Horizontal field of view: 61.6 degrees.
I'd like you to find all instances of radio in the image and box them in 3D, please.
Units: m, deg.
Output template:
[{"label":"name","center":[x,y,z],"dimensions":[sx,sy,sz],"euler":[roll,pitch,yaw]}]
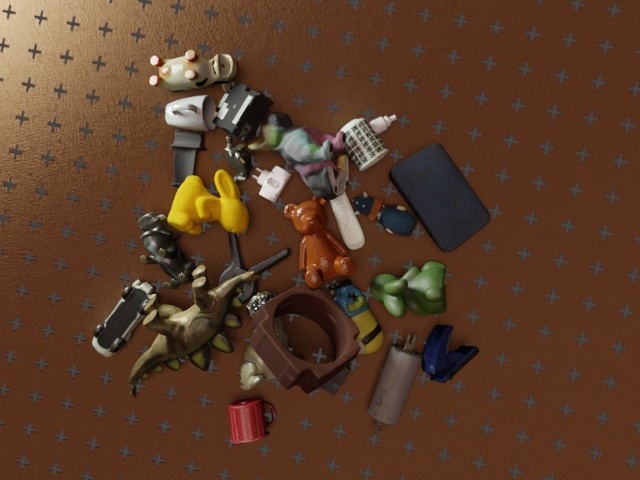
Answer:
[{"label":"radio","center":[0.272,-0.098,1.220],"dimensions":[0.131,0.073,0.229],"euler":[-35,90,3]}]

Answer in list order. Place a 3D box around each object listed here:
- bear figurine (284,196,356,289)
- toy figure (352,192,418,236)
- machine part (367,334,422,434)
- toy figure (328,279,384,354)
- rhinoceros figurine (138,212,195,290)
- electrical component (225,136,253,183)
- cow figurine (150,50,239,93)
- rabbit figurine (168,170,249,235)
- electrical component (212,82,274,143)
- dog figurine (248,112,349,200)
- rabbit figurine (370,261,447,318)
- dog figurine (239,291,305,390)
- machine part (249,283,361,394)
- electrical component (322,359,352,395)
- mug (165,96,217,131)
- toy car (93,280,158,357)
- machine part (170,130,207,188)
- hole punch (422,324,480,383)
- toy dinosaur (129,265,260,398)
[{"label":"bear figurine","center":[-0.003,-0.004,1.215],"dimensions":[0.120,0.132,0.195],"euler":[-17,95,-4]},{"label":"toy figure","center":[0.147,-0.059,1.237],"dimensions":[0.155,0.057,0.064],"euler":[27,81,8]},{"label":"machine part","center":[0.170,0.329,1.228],"dimensions":[0.079,0.079,0.243],"euler":[21,92,3]},{"label":"toy figure","center":[0.084,0.176,1.232],"dimensions":[0.089,0.082,0.180],"euler":[-20,86,2]},{"label":"rhinoceros figurine","center":[-0.355,0.023,1.248],"dimensions":[0.073,0.112,0.190],"euler":[-27,103,27]},{"label":"electrical component","center":[-0.190,-0.182,1.241],"dimensions":[0.078,0.102,0.045],"euler":[31,56,18]},{"label":"cow figurine","center":[-0.278,-0.384,1.242],"dimensions":[0.195,0.127,0.085],"euler":[-3,90,18]},{"label":"rabbit figurine","center":[-0.239,-0.073,1.239],"dimensions":[0.173,0.121,0.162],"euler":[18,76,9]},{"label":"electrical component","center":[-0.182,-0.293,1.227],"dimensions":[0.115,0.058,0.134],"euler":[-55,44,1]},{"label":"dog figurine","center":[-0.050,-0.190,1.216],"dimensions":[0.219,0.108,0.191],"euler":[12,126,26]},{"label":"rabbit figurine","center":[0.192,0.121,1.202],"dimensions":[0.170,0.159,0.121],"euler":[0,101,19]},{"label":"dog figurine","center":[-0.145,0.233,1.250],"dimensions":[0.172,0.121,0.190],"euler":[-28,75,1]},{"label":"machine part","center":[-0.032,0.207,1.144],"dimensions":[0.201,0.201,0.087],"euler":[48,133,18]},{"label":"electrical component","center":[0.033,0.306,1.217],"dimensions":[0.048,0.119,0.075],"euler":[33,90,3]},{"label":"mug","center":[-0.307,-0.291,1.245],"dimensions":[0.107,0.109,0.080],"euler":[-1,95,17]},{"label":"toy car","center":[-0.466,0.187,1.283],"dimensions":[0.073,0.056,0.201],"euler":[38,92,9]},{"label":"machine part","center":[-0.316,-0.190,1.277],"dimensions":[0.084,0.039,0.138],"euler":[8,90,-1]},{"label":"hole punch","center":[0.274,0.251,1.198],"dimensions":[0.116,0.142,0.092],"euler":[-43,89,-10]},{"label":"toy dinosaur","center":[-0.306,0.209,1.219],"dimensions":[0.471,0.105,0.198],"euler":[-34,114,17]}]
